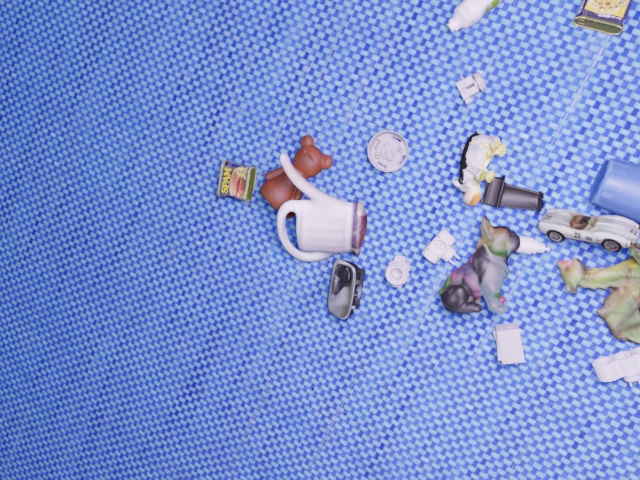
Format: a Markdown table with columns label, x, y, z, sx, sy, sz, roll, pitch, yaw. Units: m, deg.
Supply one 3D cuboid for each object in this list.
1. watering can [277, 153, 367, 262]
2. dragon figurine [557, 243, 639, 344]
| label | x | y | z | sx | sy | sz | roll | pitch | yaw |
| --- | --- | --- | --- | --- | --- | --- | --- | --- | --- |
| watering can | 0.004 | -0.063 | 1.249 | 0.224 | 0.106 | 0.339 | 2 | 136 | 3 |
| dragon figurine | 0.736 | 0.126 | 1.134 | 0.412 | 0.124 | 0.238 | 27 | 119 | 14 |
